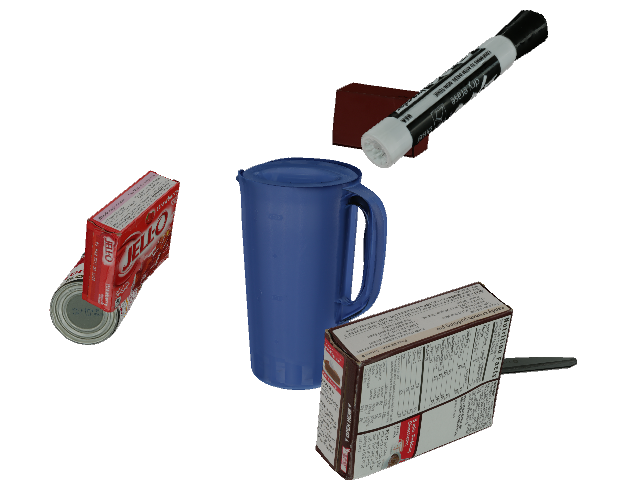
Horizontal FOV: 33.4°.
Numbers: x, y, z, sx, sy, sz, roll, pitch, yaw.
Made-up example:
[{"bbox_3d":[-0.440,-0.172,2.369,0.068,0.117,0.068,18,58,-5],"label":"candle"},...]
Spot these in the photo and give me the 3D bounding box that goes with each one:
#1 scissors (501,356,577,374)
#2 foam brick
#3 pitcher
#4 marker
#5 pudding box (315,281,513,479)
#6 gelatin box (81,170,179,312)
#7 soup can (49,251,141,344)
[{"bbox_3d":[0.102,0.114,0.843,0.202,0.016,0.096,5,35,8],"label":"scissors"},{"bbox_3d":[0.055,-0.108,0.953,0.078,0.051,0.053,11,18,18],"label":"foam brick"},{"bbox_3d":[-0.015,0.037,1.166,0.145,0.243,0.149,-3,18,-11],"label":"pitcher"},{"bbox_3d":[0.066,-0.074,0.502,0.121,0.020,0.020,-40,19,-25],"label":"marker"},{"bbox_3d":[0.054,0.081,0.623,0.113,0.090,0.039,-16,35,-30],"label":"pudding box"},{"bbox_3d":[-0.141,0.000,0.795,0.030,0.073,0.089,23,35,12],"label":"gelatin box"},{"bbox_3d":[-0.216,0.051,1.036,0.068,0.068,0.102,0,20,4],"label":"soup can"}]
